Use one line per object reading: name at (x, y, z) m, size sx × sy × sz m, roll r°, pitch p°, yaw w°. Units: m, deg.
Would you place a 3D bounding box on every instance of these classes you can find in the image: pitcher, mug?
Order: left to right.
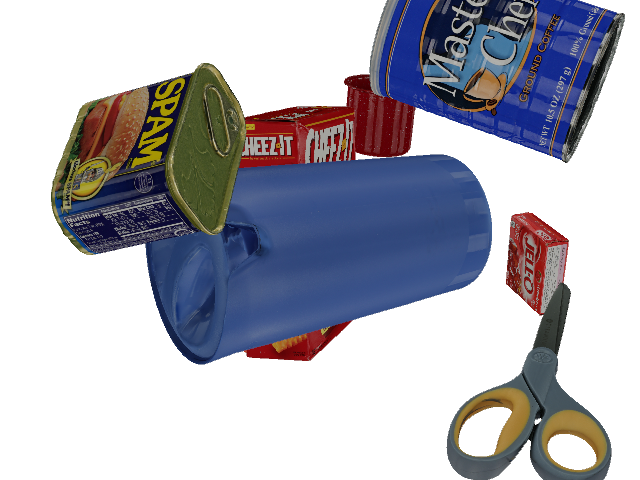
pitcher at (-0.003, 0.004, 0.793) m, size 0.242 × 0.145 × 0.149 m, roll -10°, pitch 35°, yaw -30°
mug at (0.079, -0.153, 1.295) m, size 0.093 × 0.081 × 0.117 m, roll 18°, pitch 26°, yaw 31°

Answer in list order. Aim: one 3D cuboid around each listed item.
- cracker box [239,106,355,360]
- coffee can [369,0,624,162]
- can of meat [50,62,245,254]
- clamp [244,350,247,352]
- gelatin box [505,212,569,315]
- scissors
cracker box at (-0.015, -0.013, 0.995) m, size 0.072 × 0.214 × 0.164 m, roll 2°, pitch 12°, yaw 19°
coffee can at (0.117, -0.124, 0.713) m, size 0.140 × 0.103 × 0.102 m, roll 22°, pitch 6°, yaw 15°
can of meat at (-0.097, -0.044, 0.602) m, size 0.084 × 0.102 × 0.057 m, roll -12°, pitch -44°, yaw 23°
clamp at (-0.051, 0.064, 1.247) m, size 0.120 × 0.039 × 0.171 m, roll -4°, pitch 39°, yaw 9°
gelatin box at (0.232, 0.024, 1.152) m, size 0.030 × 0.089 × 0.073 m, roll -11°, pitch 30°, yaw -18°
scissors at (0.145, 0.084, 0.630) m, size 0.096 × 0.016 × 0.201 m, roll 20°, pitch 36°, yaw 29°
